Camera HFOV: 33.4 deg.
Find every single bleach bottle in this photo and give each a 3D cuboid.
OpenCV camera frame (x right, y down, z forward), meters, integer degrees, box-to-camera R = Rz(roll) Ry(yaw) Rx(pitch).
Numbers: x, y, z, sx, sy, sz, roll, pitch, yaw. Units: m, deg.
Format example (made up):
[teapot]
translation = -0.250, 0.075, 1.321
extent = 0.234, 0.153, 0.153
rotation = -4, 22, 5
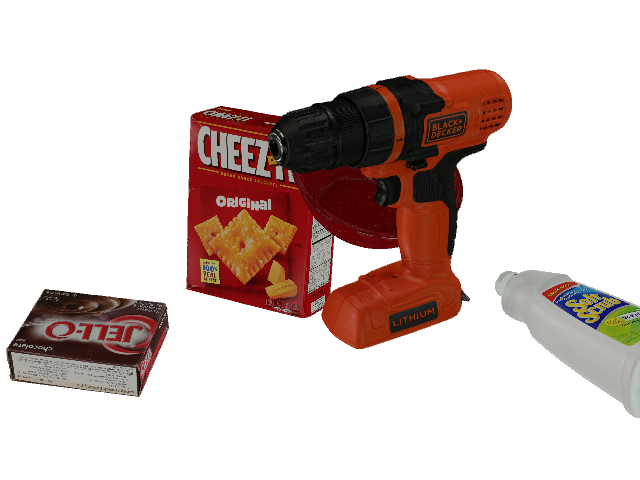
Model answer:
[bleach bottle]
translation = 0.253, 0.084, 1.045
extent = 0.102, 0.068, 0.251
rotation = -16, 24, -25

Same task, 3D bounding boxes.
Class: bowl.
[bowl]
translation = 0.046, -0.045, 0.981
extent = 0.162, 0.162, 0.055
rotation = 0, -42, -16

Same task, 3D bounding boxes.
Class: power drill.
[power drill]
translation = 0.045, -0.020, 0.733
extent = 0.184, 0.188, 0.057
rotation = -15, 36, -28

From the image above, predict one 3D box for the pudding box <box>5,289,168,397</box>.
[pudding box]
translation = -0.193, 0.085, 0.896
extent = 0.113, 0.039, 0.090
rotation = 4, 30, 6

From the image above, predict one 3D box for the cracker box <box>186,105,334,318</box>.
[cracker box]
translation = -0.069, -0.032, 1.215
extent = 0.164, 0.214, 0.072
rotation = 13, 21, 26
